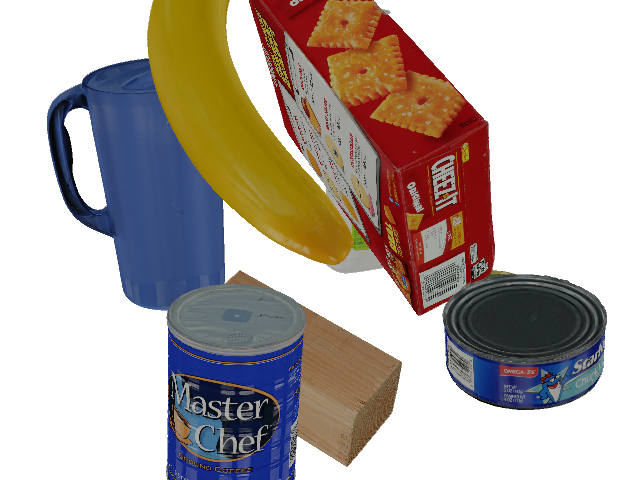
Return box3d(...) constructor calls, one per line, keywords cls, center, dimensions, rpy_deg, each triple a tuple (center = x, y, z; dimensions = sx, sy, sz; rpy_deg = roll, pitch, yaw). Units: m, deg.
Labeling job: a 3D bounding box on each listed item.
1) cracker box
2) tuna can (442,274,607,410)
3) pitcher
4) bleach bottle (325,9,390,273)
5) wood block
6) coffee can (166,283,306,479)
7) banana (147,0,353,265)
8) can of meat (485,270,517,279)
box3d(cls="cracker box", center=(0.035, -0.079, 0.731), dimensions=(0.072, 0.214, 0.164), rpy_deg=(-27, -36, -9))
box3d(cls="tuna can", center=(0.109, 0.053, 0.574), dimensions=(0.086, 0.034, 0.086), rpy_deg=(-5, 28, 2))
box3d(cls="pitcher", center=(-0.169, -0.055, 1.076), dimensions=(0.149, 0.243, 0.144), rpy_deg=(10, 26, 27))
box3d(cls="bleach bottle", center=(0.048, -0.098, 1.048), dimensions=(0.102, 0.251, 0.068), rpy_deg=(-10, 24, -17))
box3d(cls="wood block", center=(-0.029, 0.130, 1.110), dimensions=(0.206, 0.090, 0.090), rpy_deg=(29, 48, 22))
box3d(cls="coffee can", center=(-0.066, 0.117, 0.812), dimensions=(0.103, 0.140, 0.103), rpy_deg=(3, 23, -2))
box3d(cls="banana", center=(-0.041, -0.071, 0.493), dimensions=(0.069, 0.198, 0.037), rpy_deg=(-11, -30, -8))
box3d(cls="can of meat", center=(0.205, 0.088, 1.192), dimensions=(0.057, 0.084, 0.102), rpy_deg=(4, 14, -17))
